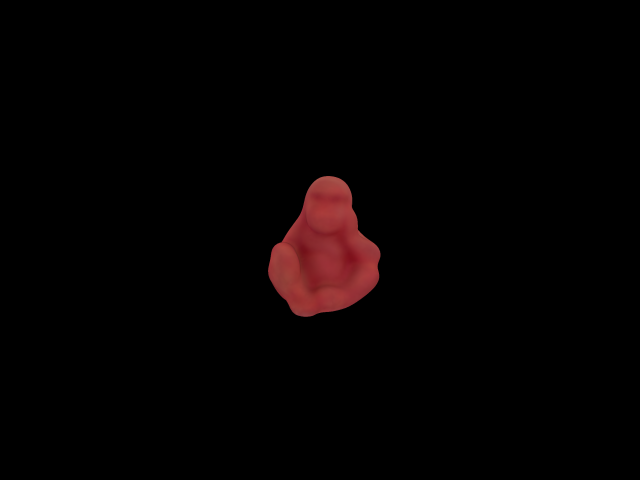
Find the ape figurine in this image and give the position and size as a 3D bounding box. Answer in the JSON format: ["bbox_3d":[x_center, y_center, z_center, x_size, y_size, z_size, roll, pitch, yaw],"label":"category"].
[{"bbox_3d":[0.004,0.001,0.400,0.078,0.092,0.076,0,4,0],"label":"ape figurine"}]
